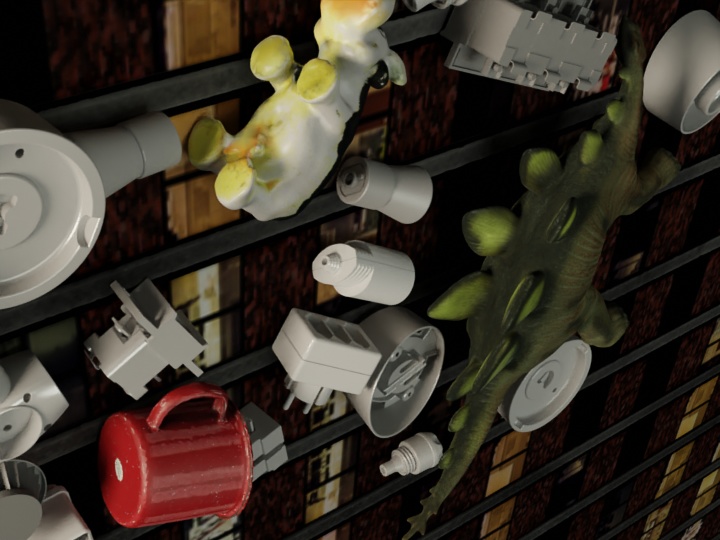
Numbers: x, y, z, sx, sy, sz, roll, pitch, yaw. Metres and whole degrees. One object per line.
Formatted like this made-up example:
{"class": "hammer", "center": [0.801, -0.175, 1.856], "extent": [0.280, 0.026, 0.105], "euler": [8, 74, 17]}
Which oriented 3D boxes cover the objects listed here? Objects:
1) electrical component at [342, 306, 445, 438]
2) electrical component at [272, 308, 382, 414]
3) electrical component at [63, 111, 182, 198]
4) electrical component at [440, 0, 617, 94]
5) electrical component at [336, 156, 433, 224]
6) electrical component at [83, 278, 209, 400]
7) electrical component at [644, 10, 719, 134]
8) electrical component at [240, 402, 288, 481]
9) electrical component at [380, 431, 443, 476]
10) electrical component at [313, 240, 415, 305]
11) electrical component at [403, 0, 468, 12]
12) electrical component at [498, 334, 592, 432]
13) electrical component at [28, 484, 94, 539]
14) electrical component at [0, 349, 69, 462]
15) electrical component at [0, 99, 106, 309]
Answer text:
{"class": "electrical component", "center": [0.028, 0.082, 0.895], "extent": [0.099, 0.064, 0.099], "euler": [-26, 137, -27]}
{"class": "electrical component", "center": [-0.034, 0.079, 0.834], "extent": [0.066, 0.047, 0.076], "euler": [17, 110, -34]}
{"class": "electrical component", "center": [-0.138, -0.068, 0.626], "extent": [0.065, 0.044, 0.044], "euler": [-27, 137, -33]}
{"class": "electrical component", "center": [0.126, -0.169, 0.779], "extent": [0.121, 0.063, 0.078], "euler": [1, 120, -45]}
{"class": "electrical component", "center": [0.015, -0.060, 0.782], "extent": [0.065, 0.044, 0.044], "euler": [10, 114, -43]}
{"class": "electrical component", "center": [-0.144, 0.048, 0.716], "extent": [0.064, 0.042, 0.081], "euler": [-42, 141, -6]}
{"class": "electrical component", "center": [0.302, -0.174, 0.965], "extent": [0.099, 0.064, 0.099], "euler": [-34, 154, -19]}
{"class": "electrical component", "center": [-0.092, 0.142, 0.845], "extent": [0.055, 0.048, 0.066], "euler": [-36, 141, -28]}
{"class": "electrical component", "center": [0.047, 0.178, 1.020], "extent": [0.061, 0.035, 0.035], "euler": [-21, 134, -28]}
{"class": "electrical component", "center": [0.000, 0.000, 0.815], "extent": [0.081, 0.043, 0.043], "euler": [13, 112, -49]}
{"class": "electrical component", "center": [0.056, -0.193, 0.706], "extent": [0.062, 0.043, 0.043], "euler": [-36, 141, -14]}
{"class": "electrical component", "center": [0.165, 0.096, 1.044], "extent": [0.108, 0.060, 0.108], "euler": [-26, 137, -27]}
{"class": "electrical component", "center": [-0.240, 0.223, 0.759], "extent": [0.109, 0.056, 0.108], "euler": [-27, 137, -26]}
{"class": "electrical component", "center": [-0.229, 0.077, 0.655], "extent": [0.077, 0.044, 0.079], "euler": [-35, 140, -18]}
{"class": "electrical component", "center": [-0.198, -0.039, 0.572], "extent": [0.108, 0.060, 0.108], "euler": [-24, 136, -26]}
